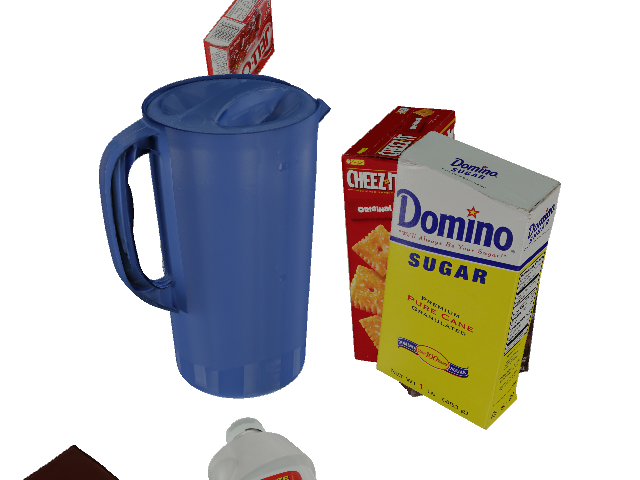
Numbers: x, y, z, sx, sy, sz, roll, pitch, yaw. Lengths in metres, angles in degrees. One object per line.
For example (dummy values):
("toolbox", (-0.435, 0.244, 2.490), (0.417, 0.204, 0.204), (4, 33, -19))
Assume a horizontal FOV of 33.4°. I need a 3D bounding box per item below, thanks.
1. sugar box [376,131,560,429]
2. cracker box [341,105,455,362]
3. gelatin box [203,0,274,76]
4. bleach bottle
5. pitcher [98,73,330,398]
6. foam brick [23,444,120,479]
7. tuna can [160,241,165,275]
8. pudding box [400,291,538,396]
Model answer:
("sugar box", (0.088, 0.028, 0.676), (0.093, 0.176, 0.048), (26, 44, 29))
("cracker box", (0.085, -0.008, 1.058), (0.072, 0.214, 0.164), (6, 25, 21))
("gelatin box", (-0.074, -0.183, 1.006), (0.030, 0.089, 0.073), (19, -37, 16))
("bleach bottle", (-0.036, 0.212, 0.717), (0.102, 0.068, 0.251), (-10, 32, -10))
("pitcher", (-0.075, 0.001, 0.836), (0.149, 0.243, 0.145), (5, 27, 10))
("foam brick", (-0.098, 0.138, 0.458), (0.078, 0.051, 0.052), (27, 45, 34))
("tuna can", (-0.115, 0.015, 1.061), (0.086, 0.034, 0.086), (2, 44, -2))
("pudding box", (0.118, 0.071, 0.868), (0.113, 0.090, 0.039), (-11, 30, -22))
